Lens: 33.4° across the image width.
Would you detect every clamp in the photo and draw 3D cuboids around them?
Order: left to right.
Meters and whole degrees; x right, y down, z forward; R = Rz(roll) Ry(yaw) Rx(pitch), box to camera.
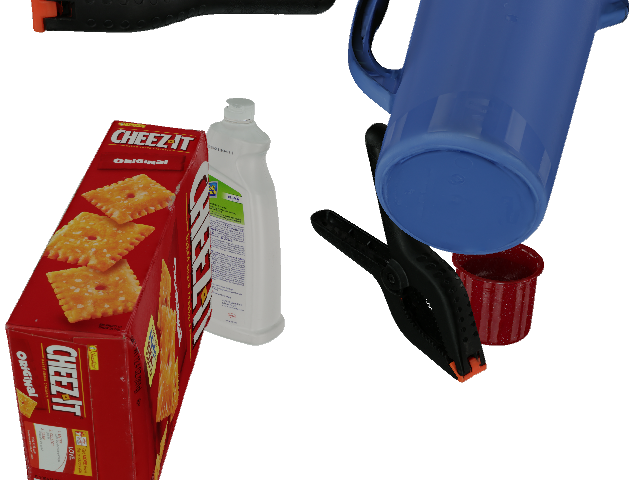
[{"bbox_3d":[-0.089,-0.151,0.627,0.171,0.039,0.120,-9,23,-24],"label":"clamp"},{"bbox_3d":[0.071,0.016,0.868,0.036,0.210,0.165,-25,-22,-27],"label":"clamp"}]

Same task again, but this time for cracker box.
[{"bbox_3d":[-0.117,0.050,0.652,0.072,0.164,0.213,6,35,4],"label":"cracker box"}]

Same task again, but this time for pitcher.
[{"bbox_3d":[0.105,-0.114,0.726,0.149,0.242,0.145,-22,-54,41],"label":"pitcher"}]

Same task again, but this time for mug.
[{"bbox_3d":[0.177,0.049,1.111,0.093,0.081,0.117,-4,29,-9],"label":"mug"}]

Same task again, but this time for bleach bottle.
[{"bbox_3d":[-0.083,-0.022,1.117,0.103,0.251,0.068,15,23,25],"label":"bleach bottle"}]
